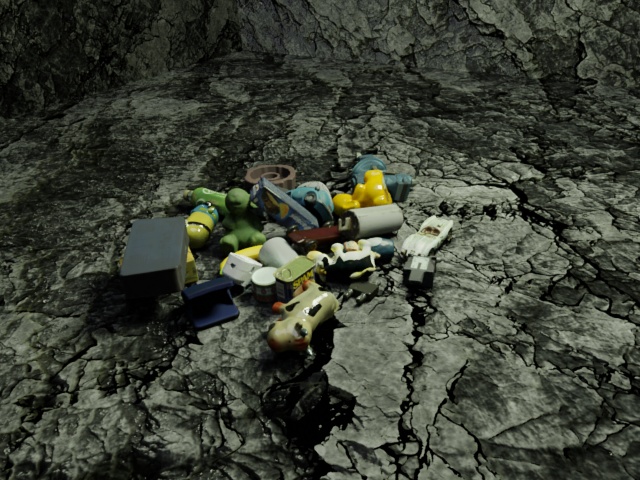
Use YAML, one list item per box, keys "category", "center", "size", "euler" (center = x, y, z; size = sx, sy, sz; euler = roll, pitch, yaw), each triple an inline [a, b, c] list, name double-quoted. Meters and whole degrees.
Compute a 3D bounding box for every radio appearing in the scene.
- category: "radio"
  center: [-0.378, 0.034, 1.246]
  size: [0.131, 0.073, 0.230]
  euler: [-6, 35, -6]

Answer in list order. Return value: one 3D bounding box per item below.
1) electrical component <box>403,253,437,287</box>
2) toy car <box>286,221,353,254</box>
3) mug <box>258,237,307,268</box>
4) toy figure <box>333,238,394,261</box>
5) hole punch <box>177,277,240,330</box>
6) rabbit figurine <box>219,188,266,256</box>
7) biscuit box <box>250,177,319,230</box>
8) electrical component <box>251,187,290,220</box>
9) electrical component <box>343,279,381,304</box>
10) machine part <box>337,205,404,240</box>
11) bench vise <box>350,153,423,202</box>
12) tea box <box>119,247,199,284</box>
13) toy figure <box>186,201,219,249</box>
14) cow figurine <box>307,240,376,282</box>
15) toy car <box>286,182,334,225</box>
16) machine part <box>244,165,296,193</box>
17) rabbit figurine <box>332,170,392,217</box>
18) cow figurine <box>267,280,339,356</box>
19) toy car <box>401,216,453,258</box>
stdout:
- category: "electrical component"
  center: [0.232, 0.080, 1.253]
  size: [0.075, 0.047, 0.119]
  euler: [4, 31, 13]
- category: "toy car"
  center: [-0.003, -0.004, 1.379]
  size: [0.089, 0.053, 0.202]
  euler: [40, 31, 30]
- category: "mug"
  center: [-0.080, 0.053, 1.316]
  size: [0.109, 0.080, 0.107]
  euler: [-13, 41, -32]
- category: "toy figure"
  center: [0.109, 0.025, 1.356]
  size: [0.155, 0.057, 0.064]
  euler: [-3, 2, 5]
- category: "hole punch"
  center: [-0.249, 0.124, 1.196]
  size: [0.142, 0.092, 0.116]
  euler: [-20, 30, -19]
- category: "rabbit figurine"
  center: [-0.203, -0.065, 1.428]
  size: [0.121, 0.170, 0.159]
  euler: [-2, 31, 3]
- category: "biscuit box"
  center: [-0.093, -0.079, 1.430]
  size: [0.059, 0.202, 0.063]
  euler: [-45, 27, 16]
- category: "electrical component"
  center: [-0.146, -0.111, 1.613]
  size: [0.115, 0.058, 0.134]
  euler: [15, 34, 32]
- category: "electrical component"
  center: [0.098, 0.114, 1.236]
  size: [0.063, 0.021, 0.094]
  euler: [18, 37, 33]
- category: "machine part"
  center: [0.138, -0.048, 1.415]
  size: [0.243, 0.079, 0.079]
  euler: [-11, 28, -40]
- category: "bench vise"
  center: [0.184, -0.212, 1.688]
  size: [0.224, 0.128, 0.241]
  euler: [-13, 39, -13]
- category: "tea box"
  center: [-0.394, 0.073, 1.315]
  size: [0.170, 0.068, 0.098]
  euler: [-14, 34, -18]
- category: "toy figure"
  center: [-0.331, -0.044, 1.498]
  size: [0.089, 0.082, 0.180]
  euler: [3, 28, 15]
- category: "cow figurine"
  center: [0.048, 0.061, 1.282]
  size: [0.167, 0.068, 0.098]
  euler: [-9, 42, 9]
- category: "toy car"
  center: [-0.023, -0.115, 1.538]
  size: [0.162, 0.109, 0.103]
  euler: [12, 59, 38]
- category: "machine part"
  center: [-0.161, -0.194, 1.758]
  size: [0.179, 0.056, 0.179]
  euler: [-2, 30, 1]
- category: "rabbit figurine"
  center: [0.113, -0.102, 1.544]
  size: [0.173, 0.121, 0.162]
  euler: [-10, 37, 17]
- category: "cow figurine"
  center: [-0.035, 0.166, 1.107]
  size: [0.127, 0.085, 0.195]
  euler: [13, 33, 37]
- category: "toy car"
  center: [0.278, -0.003, 1.381]
  size: [0.074, 0.056, 0.202]
  euler: [17, 36, 31]
